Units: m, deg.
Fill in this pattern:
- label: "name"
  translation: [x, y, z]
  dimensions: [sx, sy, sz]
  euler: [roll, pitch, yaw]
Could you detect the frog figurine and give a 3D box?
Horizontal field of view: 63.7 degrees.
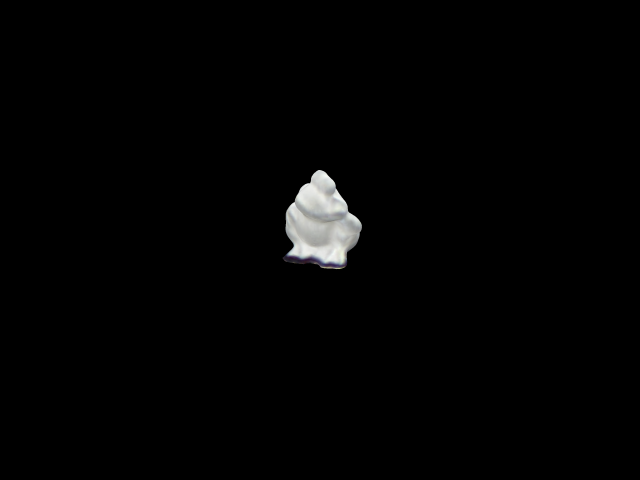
- label: "frog figurine"
  translation: [0.003, -0.043, 0.850]
  dimensions: [0.138, 0.157, 0.124]
  euler: [19, 27, 41]
